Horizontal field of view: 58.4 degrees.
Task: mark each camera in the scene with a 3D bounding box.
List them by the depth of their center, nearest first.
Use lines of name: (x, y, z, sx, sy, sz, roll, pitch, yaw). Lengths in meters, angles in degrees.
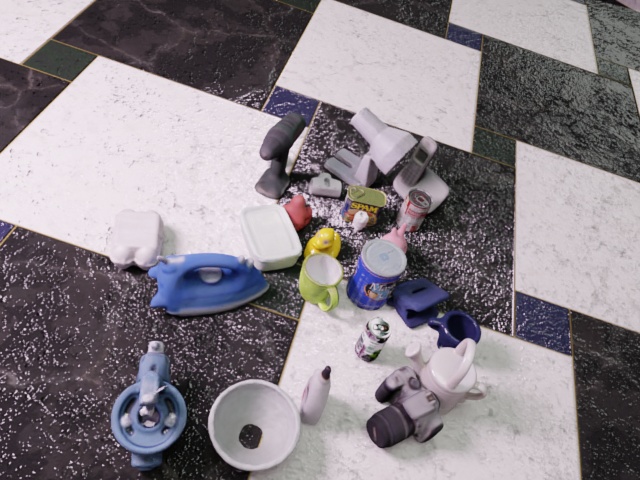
camera: (0.155, 0.334, 1.121, 0.137, 0.101, 0.143, -17, 58, -28)

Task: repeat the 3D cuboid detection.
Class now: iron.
iron: (-0.223, 0.071, 1.199, 0.259, 0.141, 0.118, -4, 52, -20)

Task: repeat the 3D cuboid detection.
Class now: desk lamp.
desk lamp: (0.135, -0.234, 1.516, 0.203, 0.213, 0.118, 35, 50, 13)

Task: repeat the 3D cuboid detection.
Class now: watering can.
watering can: (0.254, 0.265, 1.146, 0.173, 0.194, 0.101, 10, 49, -9)

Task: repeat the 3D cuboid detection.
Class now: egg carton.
egg carton: (-0.399, -0.003, 1.255, 0.107, 0.069, 0.150, 3, 50, -15)

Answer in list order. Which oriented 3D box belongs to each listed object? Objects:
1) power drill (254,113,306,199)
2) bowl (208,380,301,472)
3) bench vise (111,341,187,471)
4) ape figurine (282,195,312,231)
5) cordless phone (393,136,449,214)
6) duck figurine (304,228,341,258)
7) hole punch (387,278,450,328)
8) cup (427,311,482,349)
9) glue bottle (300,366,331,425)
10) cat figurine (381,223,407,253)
power drill: (-0.104, -0.206, 1.423, 0.075, 0.208, 0.230, 23, 48, 3)
bowl: (-0.122, 0.347, 1.043, 0.167, 0.075, 0.167, 9, 49, -10)
bench vise: (-0.296, 0.257, 0.967, 0.122, 0.220, 0.207, -11, 55, -24)
ape figurine: (-0.056, -0.074, 1.405, 0.078, 0.092, 0.076, 18, 48, -2)
cordless phone: (0.288, -0.173, 1.531, 0.147, 0.185, 0.094, 42, 52, 19)
duck figurine: (0.013, 0.005, 1.364, 0.077, 0.086, 0.105, 42, 52, 18)
hole punch: (0.225, 0.133, 1.317, 0.109, 0.091, 0.101, -19, 59, -29)
cup: (0.284, 0.213, 1.266, 0.118, 0.095, 0.091, 16, 48, -3)
glue bottle: (-0.003, 0.278, 1.071, 0.037, 0.173, 0.078, 10, 49, -9)
cat figurine: (0.178, 0.008, 1.390, 0.067, 0.118, 0.128, 32, 49, 11)
